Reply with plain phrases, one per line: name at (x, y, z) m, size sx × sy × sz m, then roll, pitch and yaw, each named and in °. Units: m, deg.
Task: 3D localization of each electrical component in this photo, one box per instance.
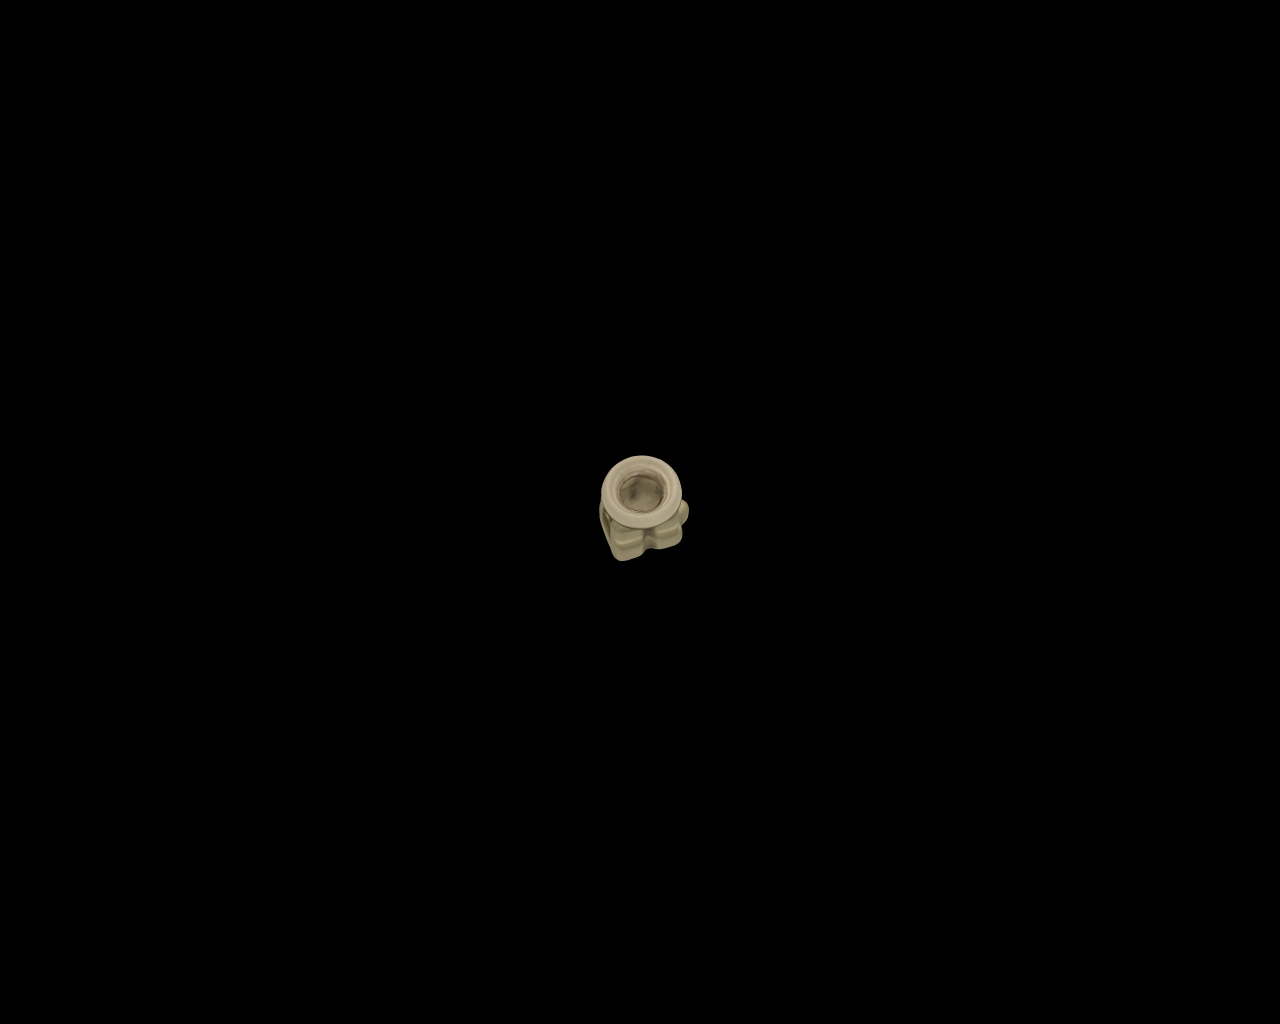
electrical component at (0.001, -0.003, 0.650) m, size 0.066 × 0.048 × 0.055 m, roll -18°, pitch -28°, yaw -10°
